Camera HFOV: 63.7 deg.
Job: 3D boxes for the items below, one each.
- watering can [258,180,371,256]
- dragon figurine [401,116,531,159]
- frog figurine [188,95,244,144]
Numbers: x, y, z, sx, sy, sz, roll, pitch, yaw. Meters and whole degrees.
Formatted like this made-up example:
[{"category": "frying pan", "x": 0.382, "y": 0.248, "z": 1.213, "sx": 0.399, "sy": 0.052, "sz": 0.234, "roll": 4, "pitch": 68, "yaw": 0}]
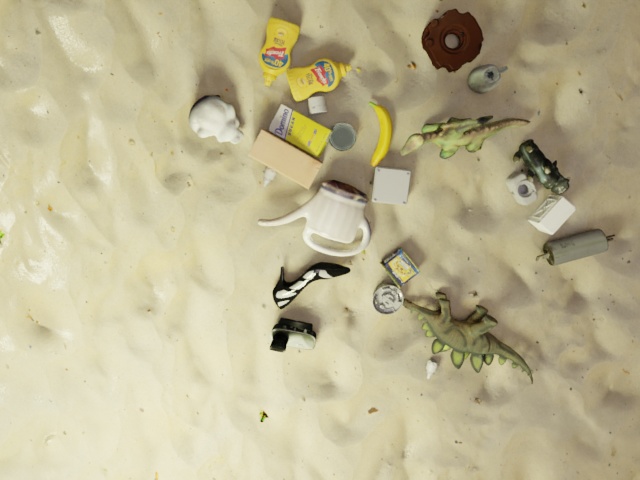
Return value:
[{"category": "watering can", "x": 0.005, "y": -0.079, "z": 1.562, "sx": 0.347, "sy": 0.105, "sz": 0.223, "roll": 19, "pitch": 98, "yaw": -10}, {"category": "dragon figurine", "x": 0.426, "y": -0.310, "z": 1.468, "sx": 0.410, "sy": 0.244, "sz": 0.122, "roll": -14, "pitch": 94, "yaw": 5}, {"category": "frog figurine", "x": -0.307, "y": -0.348, "z": 1.537, "sx": 0.138, "sy": 0.121, "sz": 0.160, "roll": -38, "pitch": 84, "yaw": -13}]
